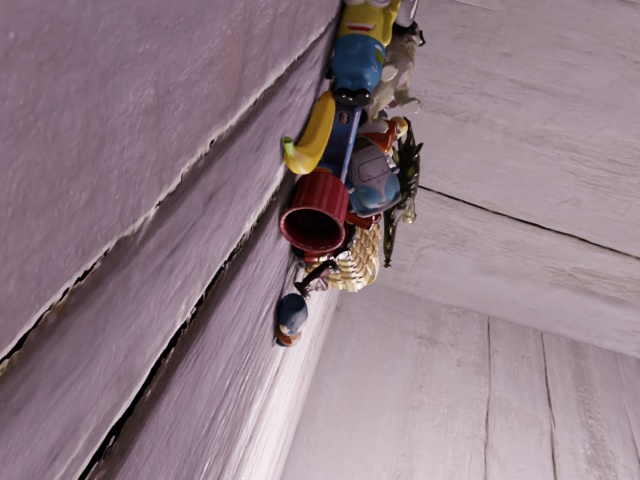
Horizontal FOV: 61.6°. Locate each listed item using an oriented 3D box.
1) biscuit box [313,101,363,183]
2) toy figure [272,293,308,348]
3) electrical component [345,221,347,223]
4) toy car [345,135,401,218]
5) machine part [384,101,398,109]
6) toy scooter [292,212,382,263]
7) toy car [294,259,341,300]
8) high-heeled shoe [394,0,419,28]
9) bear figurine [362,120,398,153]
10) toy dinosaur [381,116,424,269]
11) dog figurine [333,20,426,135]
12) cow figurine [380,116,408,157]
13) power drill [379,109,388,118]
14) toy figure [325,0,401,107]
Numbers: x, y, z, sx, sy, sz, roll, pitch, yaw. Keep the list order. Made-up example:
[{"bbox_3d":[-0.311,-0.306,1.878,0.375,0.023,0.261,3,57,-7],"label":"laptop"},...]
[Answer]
[{"bbox_3d":[0.012,-0.121,0.845,0.059,0.063,0.202,-60,164,-66],"label":"biscuit box"},{"bbox_3d":[-0.056,0.157,0.986,0.064,0.058,0.154,-26,149,-27],"label":"toy figure"},{"bbox_3d":[-0.002,-0.003,1.054,0.119,0.047,0.075,-35,-177,17],"label":"electrical component"},{"bbox_3d":[0.071,-0.126,0.923,0.162,0.109,0.102,56,-23,31],"label":"toy car"},{"bbox_3d":[0.131,-0.359,1.092,0.179,0.056,0.179,-26,122,-52],"label":"machine part"},{"bbox_3d":[0.034,-0.026,0.954,0.075,0.135,0.184,100,9,-54],"label":"toy scooter"},{"bbox_3d":[-0.004,0.075,1.026,0.089,0.053,0.202,-38,179,-6],"label":"toy car"},{"bbox_3d":[0.144,-0.460,0.833,0.145,0.086,0.248,48,60,-47],"label":"high-heeled shoe"},{"bbox_3d":[0.073,-0.142,1.075,0.120,0.132,0.195,-58,157,-65],"label":"bear figurine"},{"bbox_3d":[0.196,-0.124,1.339,0.198,0.105,0.471,77,20,-65],"label":"toy dinosaur"},{"bbox_3d":[0.094,-0.285,0.920,0.121,0.172,0.191,56,32,-40],"label":"dog figurine"},{"bbox_3d":[0.125,-0.213,1.177,0.167,0.068,0.098,-51,165,1],"label":"cow figurine"},{"bbox_3d":[0.105,-0.293,1.248,0.232,0.086,0.207,-65,166,-7],"label":"power drill"},{"bbox_3d":[0.057,-0.280,0.769,0.089,0.082,0.180,170,-71,-75],"label":"toy figure"}]
